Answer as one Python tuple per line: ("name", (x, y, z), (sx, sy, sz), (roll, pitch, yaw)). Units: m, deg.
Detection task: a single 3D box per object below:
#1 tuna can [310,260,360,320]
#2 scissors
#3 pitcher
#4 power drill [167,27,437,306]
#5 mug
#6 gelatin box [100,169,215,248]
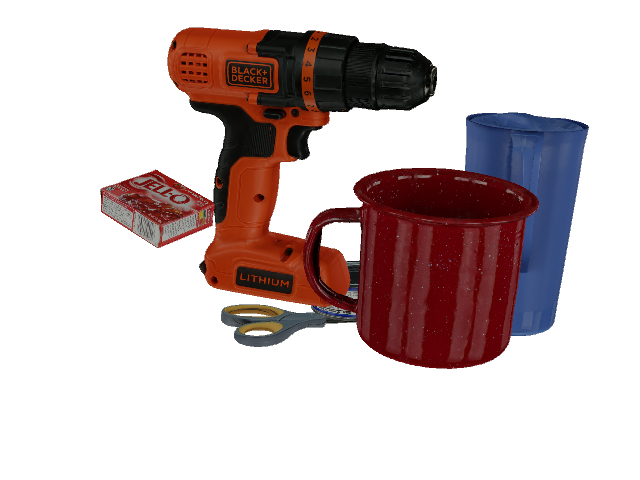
("tuna can", (0.034, 0.044, 0.967), (0.086, 0.034, 0.086), (-1, 13, 0))
("scissors", (-0.012, 0.096, 1.188), (0.201, 0.016, 0.096), (4, 21, 1))
("pitcher", (0.219, -0.018, 1.194), (0.149, 0.243, 0.145), (-7, 18, -34))
("power drill", (-0.014, -0.051, 0.734), (0.185, 0.188, 0.057), (9, 22, 19))
("mug", (0.049, 0.013, 0.550), (0.117, 0.081, 0.093), (4, 19, 1))
("gelatin box", (-0.160, -0.033, 1.045), (0.089, 0.030, 0.073), (30, 36, 31))
